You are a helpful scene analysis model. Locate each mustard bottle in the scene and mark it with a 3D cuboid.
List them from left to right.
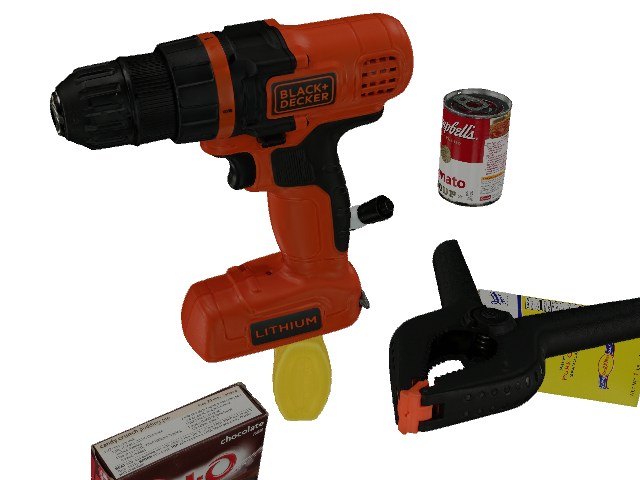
[{"bbox_3d":[-0.025,0.097,1.119,0.058,0.096,0.191,-1,27,-5],"label":"mustard bottle"}]

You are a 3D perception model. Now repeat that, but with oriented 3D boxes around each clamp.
[{"bbox_3d":[0.098,0.057,0.672,0.165,0.036,0.209,20,31,36],"label":"clamp"}]

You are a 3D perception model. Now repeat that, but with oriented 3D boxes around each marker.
[{"bbox_3d":[0.012,-0.012,0.835,0.020,0.020,0.121,0,-13,-42],"label":"marker"}]

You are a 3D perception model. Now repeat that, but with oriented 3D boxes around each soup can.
[{"bbox_3d":[0.154,-0.094,1.078,0.068,0.102,0.068,0,31,0],"label":"soup can"}]

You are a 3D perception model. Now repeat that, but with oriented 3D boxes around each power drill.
[{"bbox_3d":[-0.042,-0.024,0.567,0.184,0.188,0.057,-12,40,-17],"label":"power drill"}]

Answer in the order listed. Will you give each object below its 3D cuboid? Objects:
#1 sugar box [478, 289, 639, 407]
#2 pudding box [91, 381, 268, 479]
[{"bbox_3d":[0.243,0.110,1.097,0.176,0.093,0.048,7,21,5],"label":"sugar box"},{"bbox_3d":[-0.092,0.150,0.690,0.113,0.090,0.039,-22,51,-32],"label":"pudding box"}]
